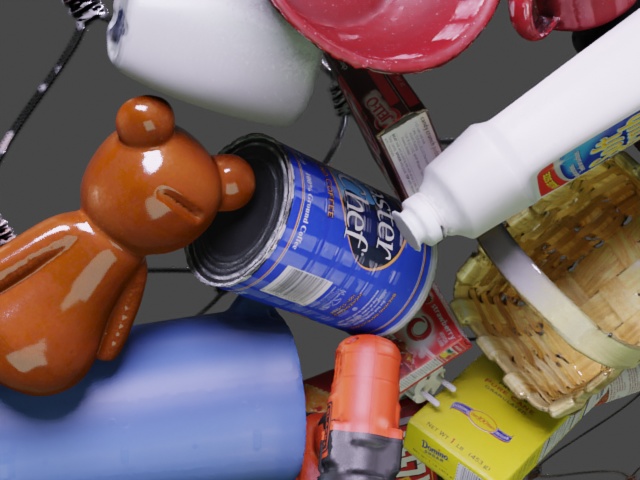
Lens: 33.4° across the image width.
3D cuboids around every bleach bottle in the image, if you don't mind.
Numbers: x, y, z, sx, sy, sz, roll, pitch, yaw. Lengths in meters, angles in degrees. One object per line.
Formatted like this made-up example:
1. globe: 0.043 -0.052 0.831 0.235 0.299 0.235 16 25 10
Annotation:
1. bleach bottle: 0.152 -0.071 0.639 0.250 0.068 0.102 -34 164 -8

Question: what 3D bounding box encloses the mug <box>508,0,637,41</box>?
1. mug: 0.139 -0.165 0.607 0.117 0.093 0.081 -63 149 -19

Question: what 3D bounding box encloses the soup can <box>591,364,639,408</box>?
1. soup can: 0.273 0.112 0.990 0.102 0.068 0.068 -16 138 -11

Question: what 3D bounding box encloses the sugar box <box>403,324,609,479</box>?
1. sugar box: 0.160 0.137 0.890 0.176 0.093 0.048 -37 148 -33

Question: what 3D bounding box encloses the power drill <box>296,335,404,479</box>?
1. power drill: 0.015 0.176 0.758 0.057 0.184 0.188 11 158 -7

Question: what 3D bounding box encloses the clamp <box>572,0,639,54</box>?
1. clamp: 0.261 -0.207 0.671 0.164 0.036 0.210 -9 141 -19

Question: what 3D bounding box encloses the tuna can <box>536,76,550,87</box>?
1. tuna can: 0.184 -0.090 0.741 0.086 0.034 0.086 -14 157 -6

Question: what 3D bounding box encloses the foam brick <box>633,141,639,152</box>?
1. foam brick: 0.290 -0.063 0.826 0.053 0.051 0.078 -42 136 21

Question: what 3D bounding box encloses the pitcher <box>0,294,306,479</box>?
1. pitcher: -0.137 0.133 0.763 0.242 0.149 0.145 -5 146 -16

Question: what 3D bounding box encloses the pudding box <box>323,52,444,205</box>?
1. pudding box: 0.049 -0.067 0.676 0.039 0.090 0.113 -29 139 4

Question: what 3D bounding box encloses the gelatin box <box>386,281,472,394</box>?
1. gelatin box: 0.063 0.064 0.820 0.073 0.089 0.030 -35 147 10

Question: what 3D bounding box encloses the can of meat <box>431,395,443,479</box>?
1. can of meat: 0.144 0.178 1.006 0.083 0.057 0.102 -16 139 -14

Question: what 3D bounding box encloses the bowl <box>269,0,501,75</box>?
1. bowl: 0.019 -0.160 0.552 0.161 0.162 0.055 3 174 -29

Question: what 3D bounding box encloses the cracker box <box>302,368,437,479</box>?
1. cracker box: -0.007 0.197 0.941 0.213 0.072 0.164 -19 139 -7

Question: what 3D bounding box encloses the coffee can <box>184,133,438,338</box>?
1. coffee can: -0.005 0.001 0.712 0.140 0.103 0.103 23 121 -40
